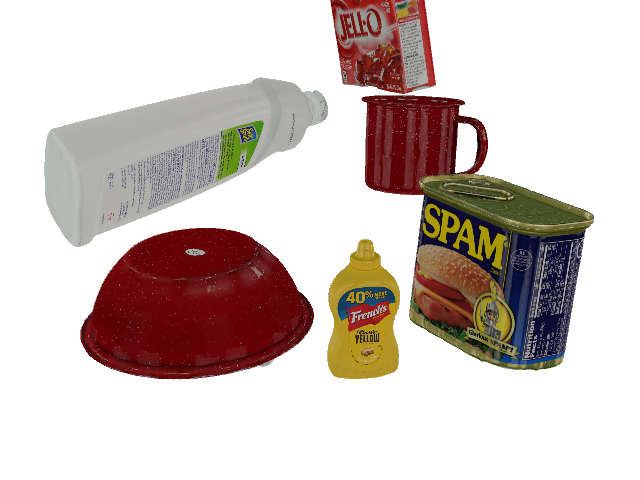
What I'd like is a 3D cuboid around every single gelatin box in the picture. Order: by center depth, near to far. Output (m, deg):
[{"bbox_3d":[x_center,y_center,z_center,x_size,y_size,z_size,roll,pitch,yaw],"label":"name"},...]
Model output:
[{"bbox_3d":[0.041,-0.144,0.744,0.030,0.073,0.089,-18,20,-24],"label":"gelatin box"}]

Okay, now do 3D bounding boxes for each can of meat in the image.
[{"bbox_3d":[0.096,0.016,0.592,0.057,0.084,0.102,-6,20,-32],"label":"can of meat"}]

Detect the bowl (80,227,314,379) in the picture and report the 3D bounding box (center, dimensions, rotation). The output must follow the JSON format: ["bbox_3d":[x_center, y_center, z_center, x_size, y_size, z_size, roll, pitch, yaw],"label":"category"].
[{"bbox_3d":[-0.086,0.033,0.732,0.162,0.055,0.162,-2,22,1],"label":"bowl"}]

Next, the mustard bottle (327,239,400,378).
[{"bbox_3d":[0.059,0.090,1.438,0.096,0.192,0.058,-3,21,-8],"label":"mustard bottle"}]

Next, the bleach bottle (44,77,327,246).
[{"bbox_3d":[-0.105,-0.079,0.909,0.250,0.068,0.103,-20,-33,-29],"label":"bleach bottle"}]

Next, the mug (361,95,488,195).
[{"bbox_3d":[0.093,-0.086,0.959,0.117,0.081,0.093,6,13,21],"label":"mug"}]

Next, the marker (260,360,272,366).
[{"bbox_3d":[-0.070,0.076,1.066,0.020,0.121,0.020,-10,34,7],"label":"marker"}]
